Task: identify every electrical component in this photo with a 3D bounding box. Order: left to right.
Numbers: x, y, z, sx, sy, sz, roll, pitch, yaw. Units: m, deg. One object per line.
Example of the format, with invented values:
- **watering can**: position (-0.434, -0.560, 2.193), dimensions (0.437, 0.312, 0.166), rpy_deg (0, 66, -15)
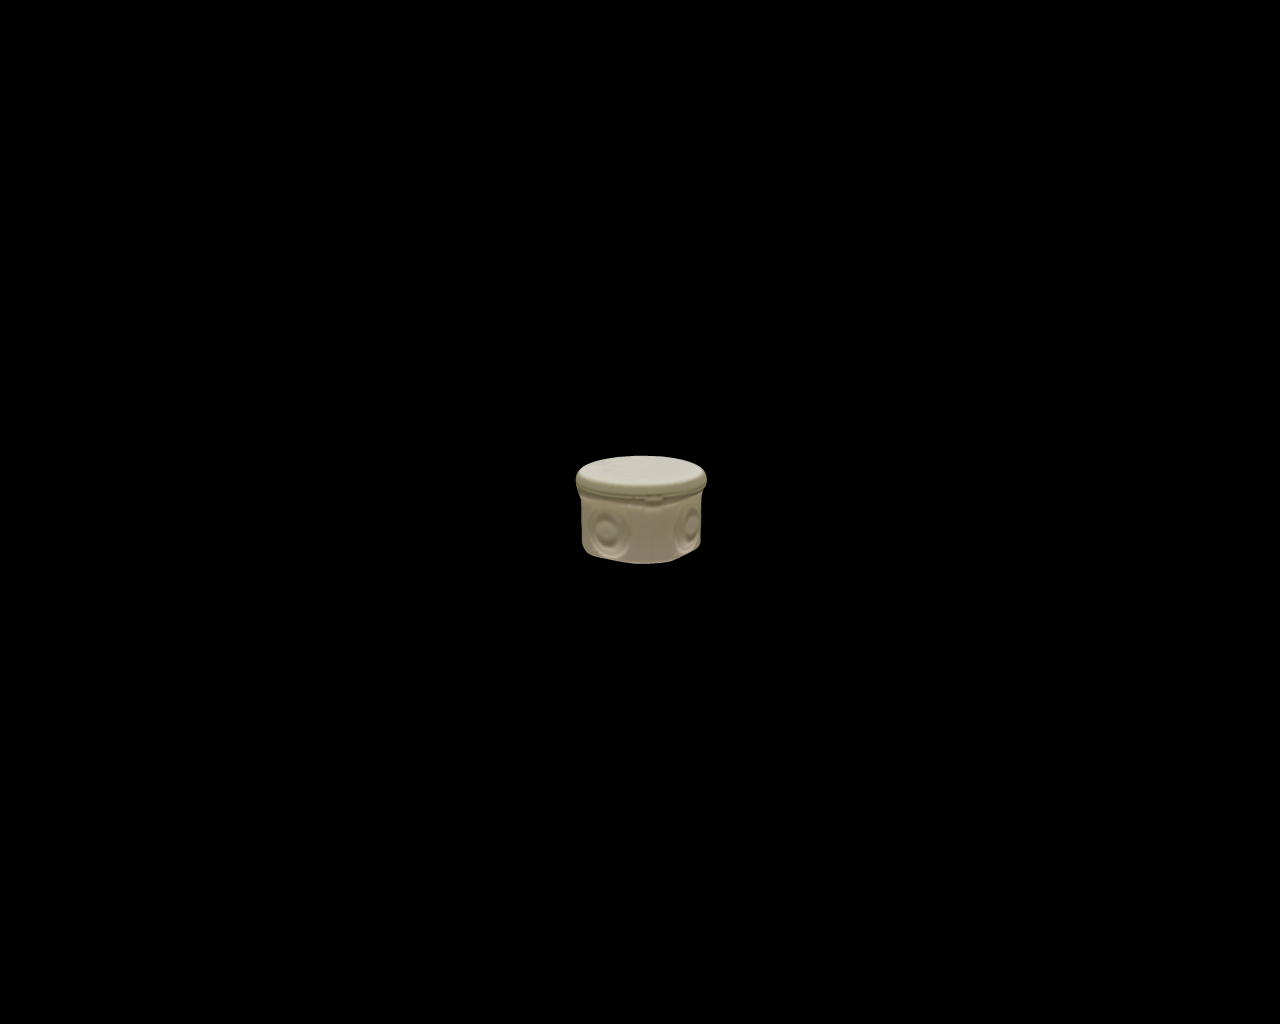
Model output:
- **electrical component**: position (0.001, -0.003, 0.650), dimensions (0.080, 0.051, 0.080), rpy_deg (0, 15, 0)
